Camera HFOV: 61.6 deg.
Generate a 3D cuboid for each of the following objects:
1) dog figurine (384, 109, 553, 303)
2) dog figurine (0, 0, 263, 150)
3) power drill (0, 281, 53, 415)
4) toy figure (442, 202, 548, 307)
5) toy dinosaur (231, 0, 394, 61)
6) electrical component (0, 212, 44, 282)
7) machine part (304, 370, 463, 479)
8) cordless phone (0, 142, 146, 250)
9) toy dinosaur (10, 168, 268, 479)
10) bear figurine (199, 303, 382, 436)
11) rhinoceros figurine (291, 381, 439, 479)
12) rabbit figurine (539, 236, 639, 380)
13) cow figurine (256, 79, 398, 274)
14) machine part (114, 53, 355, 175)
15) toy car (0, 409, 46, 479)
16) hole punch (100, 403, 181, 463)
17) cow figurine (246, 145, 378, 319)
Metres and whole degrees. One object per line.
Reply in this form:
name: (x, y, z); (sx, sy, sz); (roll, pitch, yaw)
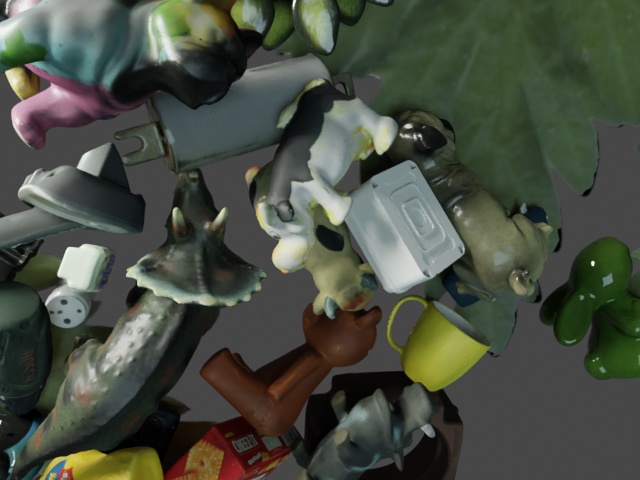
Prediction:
dog figurine: (0.146, -0.039, 0.564); (0.121, 0.172, 0.190); (-44, 120, -1)
dog figurine: (-0.160, -0.170, 0.434); (0.219, 0.192, 0.108); (-22, 151, -10)
power drill: (-0.384, 0.133, 0.545); (0.207, 0.086, 0.232); (7, 136, -34)
toy figure: (0.222, 0.020, 0.661); (0.154, 0.058, 0.064); (-41, 152, 8)
toy dinosaur: (-0.061, -0.262, 0.472); (0.472, 0.105, 0.198); (-3, 118, 4)
electrical component: (-0.386, 0.013, 0.563); (0.134, 0.058, 0.115); (37, 101, -21)
machine part: (0.080, 0.279, 0.731); (0.201, 0.087, 0.201); (-1, 111, -9)
cordless phone: (-0.269, -0.017, 0.493); (0.184, 0.147, 0.088); (-26, 106, -31)
toy dinosaur: (-0.190, 0.120, 0.539); (0.131, 0.192, 0.404); (34, 82, -10)
bear figurine: (-0.025, 0.130, 0.643); (0.132, 0.120, 0.196); (41, 81, 11)
rhinoceros figurine: (0.053, 0.235, 0.622); (0.190, 0.073, 0.112); (-44, 110, 11)
rabbit figurine: (0.369, 0.083, 0.696); (0.159, 0.121, 0.170); (-24, 96, 9)
cow figurine: (-0.013, -0.057, 0.484); (0.098, 0.068, 0.167); (33, 87, -14)
machine part: (-0.073, -0.123, 0.516); (0.243, 0.079, 0.079); (-21, 116, -19)
toy car: (-0.402, 0.269, 0.637); (0.162, 0.109, 0.102); (0, 105, -6)
hole punch: (-0.251, 0.254, 0.680); (0.116, 0.092, 0.142); (30, 112, 13)
cow figurine: (-0.001, -0.002, 0.577); (0.085, 0.127, 0.194); (-32, 111, 9)
